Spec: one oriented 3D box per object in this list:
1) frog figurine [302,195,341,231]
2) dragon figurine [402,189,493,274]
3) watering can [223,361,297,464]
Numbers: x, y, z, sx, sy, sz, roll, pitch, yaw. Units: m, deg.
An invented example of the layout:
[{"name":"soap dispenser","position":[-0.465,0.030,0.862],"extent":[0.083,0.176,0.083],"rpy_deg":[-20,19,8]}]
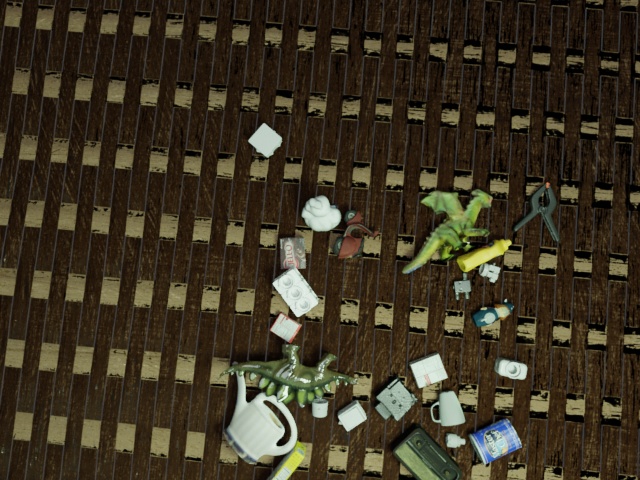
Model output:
[{"name":"frog figurine","position":[0.005,-0.090,1.794],"extent":[0.137,0.159,0.123],"rpy_deg":[17,89,2]},{"name":"dragon figurine","position":[0.439,-0.059,1.829],"extent":[0.411,0.120,0.246],"rpy_deg":[-21,69,-2]},{"name":"watering can","position":[-0.240,0.609,1.770],"extent":[0.225,0.103,0.349],"rpy_deg":[-44,81,-5]}]
